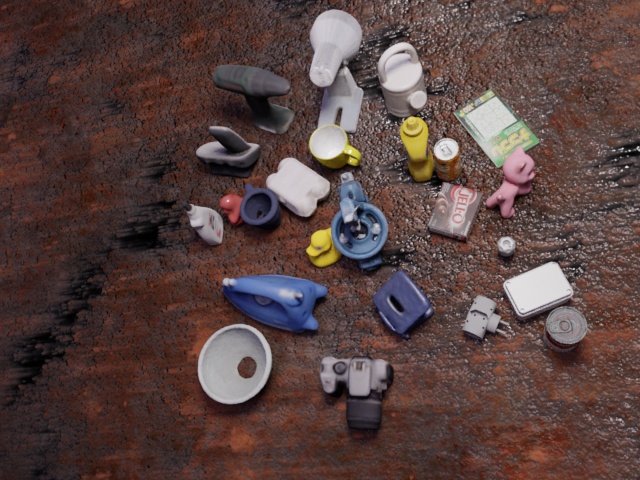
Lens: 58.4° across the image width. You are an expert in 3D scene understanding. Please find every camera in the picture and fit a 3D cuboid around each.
[{"bbox_3d":[0.069,0.302,1.131,0.143,0.101,0.137,-3,69,15],"label":"camera"}]

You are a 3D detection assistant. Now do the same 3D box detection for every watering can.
[{"bbox_3d":[0.189,-0.367,1.297,0.172,0.194,0.101,40,85,25],"label":"watering can"}]

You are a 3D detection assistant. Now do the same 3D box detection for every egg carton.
[{"bbox_3d":[-0.053,-0.124,1.345,0.150,0.069,0.107,35,83,25],"label":"egg carton"}]

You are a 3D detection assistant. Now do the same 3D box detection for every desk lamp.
[{"bbox_3d":[0.037,-0.391,1.339,0.117,0.214,0.203,4,71,18],"label":"desk lamp"}]

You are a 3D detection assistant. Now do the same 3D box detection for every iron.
[{"bbox_3d":[-0.123,0.116,1.235,0.257,0.142,0.119,9,73,19],"label":"iron"}]

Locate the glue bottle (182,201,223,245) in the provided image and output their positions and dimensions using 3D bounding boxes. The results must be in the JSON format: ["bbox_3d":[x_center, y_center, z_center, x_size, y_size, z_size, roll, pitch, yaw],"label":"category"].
[{"bbox_3d":[-0.275,-0.050,1.323,0.037,0.173,0.078,-11,67,13],"label":"glue bottle"}]

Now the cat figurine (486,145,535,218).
[{"bbox_3d":[0.399,-0.125,1.187,0.067,0.118,0.128,32,81,24],"label":"cat figurine"}]

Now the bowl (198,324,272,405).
[{"bbox_3d":[-0.171,0.270,1.227,0.167,0.075,0.167,-5,69,14],"label":"bowl"}]

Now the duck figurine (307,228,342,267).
[{"bbox_3d":[0.012,0.005,1.268,0.104,0.086,0.077,-46,65,-4],"label":"duck figurine"}]

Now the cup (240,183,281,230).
[{"bbox_3d":[-0.135,-0.072,1.334,0.091,0.095,0.117,-32,65,3],"label":"cup"}]

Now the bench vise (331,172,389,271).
[{"bbox_3d":[0.060,-0.054,1.202,0.121,0.220,0.207,-33,64,2],"label":"bench vise"}]

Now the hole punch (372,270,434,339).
[{"bbox_3d":[0.167,0.133,1.172,0.101,0.091,0.108,-38,64,0],"label":"hole punch"}]

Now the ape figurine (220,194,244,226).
[{"bbox_3d":[-0.207,-0.079,1.360,0.076,0.092,0.078,-7,68,14],"label":"ape figurine"}]

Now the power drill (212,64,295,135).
[{"bbox_3d":[-0.139,-0.343,1.375,0.229,0.209,0.076,22,77,22],"label":"power drill"}]

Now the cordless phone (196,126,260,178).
[{"bbox_3d":[-0.239,-0.232,1.375,0.147,0.185,0.094,4,71,18],"label":"cordless phone"}]
